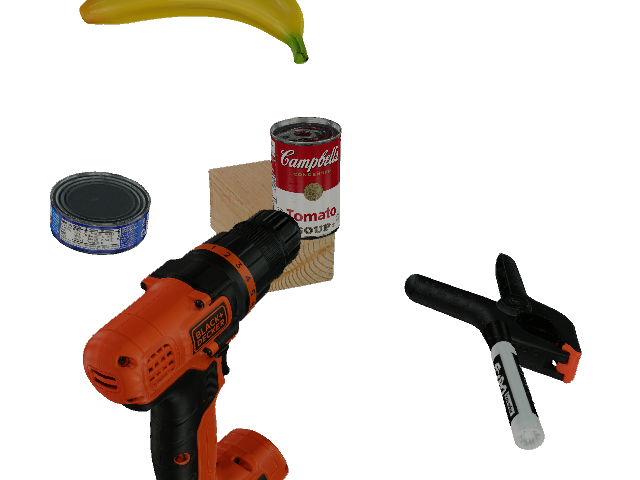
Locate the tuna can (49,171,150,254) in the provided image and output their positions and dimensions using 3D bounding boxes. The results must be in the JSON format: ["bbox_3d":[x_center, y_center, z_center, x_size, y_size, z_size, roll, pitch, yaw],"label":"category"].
[{"bbox_3d":[-0.192,-0.024,0.929,0.086,0.034,0.086,8,33,-5],"label":"tuna can"}]

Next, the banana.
[{"bbox_3d":[-0.094,-0.188,0.853,0.198,0.069,0.037,12,-41,16],"label":"banana"}]

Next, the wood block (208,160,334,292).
[{"bbox_3d":[-0.065,-0.023,1.350,0.090,0.090,0.206,-10,26,-22],"label":"wood block"}]

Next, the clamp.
[{"bbox_3d":[0.170,0.062,0.938,0.120,0.039,0.172,-24,43,-32],"label":"clamp"}]

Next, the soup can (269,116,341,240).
[{"bbox_3d":[-0.014,-0.060,1.029,0.068,0.102,0.068,0,27,0],"label":"soup can"}]

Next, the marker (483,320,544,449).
[{"bbox_3d":[0.128,0.092,0.714,0.020,0.020,0.121,0,31,-2],"label":"marker"}]

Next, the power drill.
[{"bbox_3d":[-0.066,0.090,0.681,0.057,0.188,0.184,14,36,32],"label":"power drill"}]
